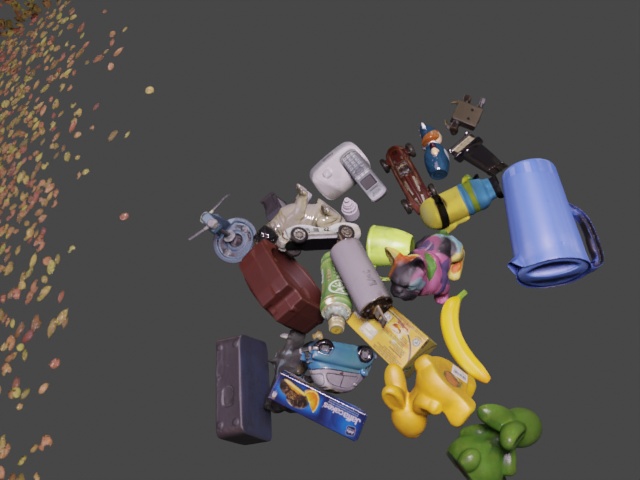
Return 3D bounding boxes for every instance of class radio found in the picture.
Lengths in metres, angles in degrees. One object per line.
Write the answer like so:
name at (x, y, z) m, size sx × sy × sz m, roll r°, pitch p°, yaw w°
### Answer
radio at (-0.173, 0.335, 1.213) m, size 0.073 × 0.131 × 0.229 m, roll -18°, pitch 60°, yaw 19°

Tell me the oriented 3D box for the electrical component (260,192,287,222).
electrical component at (-0.105, -0.060, 1.397) m, size 0.048 × 0.074 × 0.119 m, roll -38°, pitch 51°, yaw 12°

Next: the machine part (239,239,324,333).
machine part at (-0.081, 0.107, 1.227) m, size 0.087 × 0.200 × 0.202 m, roll -43°, pitch 54°, yaw 8°

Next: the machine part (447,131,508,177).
machine part at (0.361, -0.192, 1.227) m, size 0.084 × 0.039 × 0.139 m, roll -41°, pitch 52°, yaw -4°

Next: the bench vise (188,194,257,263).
bench vise at (-0.243, -0.025, 1.369) m, size 0.129 × 0.240 × 0.224 m, roll -42°, pitch 70°, yaw 1°

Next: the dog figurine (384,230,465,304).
dog figurine at (0.209, 0.043, 1.088) m, size 0.109 × 0.219 × 0.191 m, roll 20°, pitch 79°, yaw 31°

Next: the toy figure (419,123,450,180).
toy figure at (0.269, -0.214, 1.272) m, size 0.058 × 0.064 × 0.154 m, roll 5°, pitch 58°, yaw -16°

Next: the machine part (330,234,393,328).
machine part at (0.086, 0.079, 1.142) m, size 0.079 × 0.079 × 0.243 m, roll -34°, pitch 52°, yaw 11°

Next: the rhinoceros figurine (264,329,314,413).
rhinoceros figurine at (-0.068, 0.297, 1.215) m, size 0.112 × 0.073 × 0.190 m, roll 4°, pitch 71°, yaw 41°

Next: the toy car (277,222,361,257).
toy car at (-0.003, -0.004, 1.256) m, size 0.202 × 0.073 × 0.056 m, roll -3°, pitch 59°, yaw -19°

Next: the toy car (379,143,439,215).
toy car at (0.210, -0.149, 1.280) m, size 0.089 × 0.053 × 0.202 m, roll -27°, pitch 56°, yaw 11°

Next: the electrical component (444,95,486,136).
electrical component at (0.344, -0.298, 1.284) m, size 0.078 × 0.045 × 0.102 m, roll 19°, pitch 79°, yaw 5°

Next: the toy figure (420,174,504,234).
toy figure at (0.305, -0.085, 1.174) m, size 0.180 × 0.089 × 0.082 m, roll -25°, pitch 50°, yaw 19°

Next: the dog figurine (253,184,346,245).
dog figurine at (-0.051, -0.020, 1.323) m, size 0.172 × 0.121 × 0.190 m, roll 35°, pitch 97°, yaw 1°

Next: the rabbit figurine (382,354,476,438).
rabbit figurine at (0.191, 0.308, 1.021) m, size 0.173 × 0.162 × 0.122 m, roll -57°, pitch 5°, yaw 29°

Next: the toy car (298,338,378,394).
toy car at (0.036, 0.264, 1.110) m, size 0.109 × 0.161 × 0.103 m, roll -26°, pitch 54°, yaw 55°

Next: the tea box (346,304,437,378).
tea box at (0.150, 0.197, 1.138) m, size 0.098 × 0.068 × 0.170 m, roll -48°, pitch 55°, yaw 2°

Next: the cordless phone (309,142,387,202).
cordless phone at (0.074, -0.139, 1.334) m, size 0.146 × 0.088 × 0.184 m, roll -39°, pitch 59°, yaw 7°

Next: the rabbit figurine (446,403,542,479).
rabbit figurine at (0.311, 0.347, 0.945) m, size 0.170 × 0.158 × 0.121 m, roll -35°, pitch 44°, yaw -8°

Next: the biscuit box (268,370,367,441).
biscuit box at (-0.003, 0.341, 1.111) m, size 0.203 × 0.059 × 0.063 m, roll 24°, pitch 81°, yaw 7°
